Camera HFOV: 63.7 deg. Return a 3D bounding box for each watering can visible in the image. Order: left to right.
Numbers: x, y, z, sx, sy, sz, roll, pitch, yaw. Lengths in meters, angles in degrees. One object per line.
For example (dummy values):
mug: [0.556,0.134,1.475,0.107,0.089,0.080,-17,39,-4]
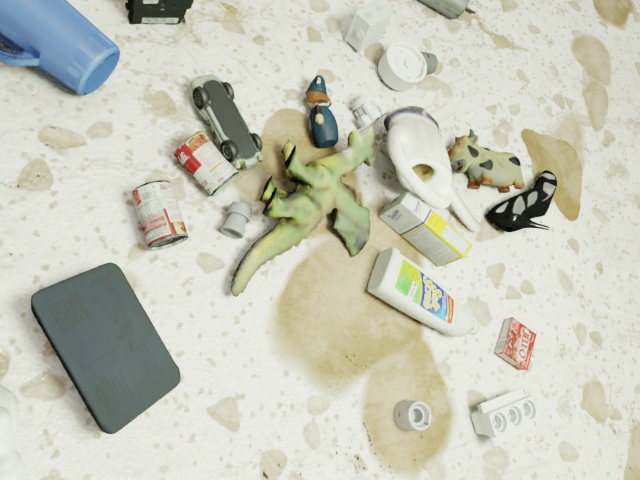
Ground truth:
watering can: [0.240,-0.154,1.114,0.103,0.229,0.344,-28,-39,31]

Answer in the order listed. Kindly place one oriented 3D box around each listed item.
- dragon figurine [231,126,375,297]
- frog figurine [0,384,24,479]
dragon figurine: [0.003,-0.050,0.984,0.241,0.415,0.122,27,-14,-23]
frog figurine: [-0.416,0.259,0.650,0.160,0.134,0.125,30,33,8]
